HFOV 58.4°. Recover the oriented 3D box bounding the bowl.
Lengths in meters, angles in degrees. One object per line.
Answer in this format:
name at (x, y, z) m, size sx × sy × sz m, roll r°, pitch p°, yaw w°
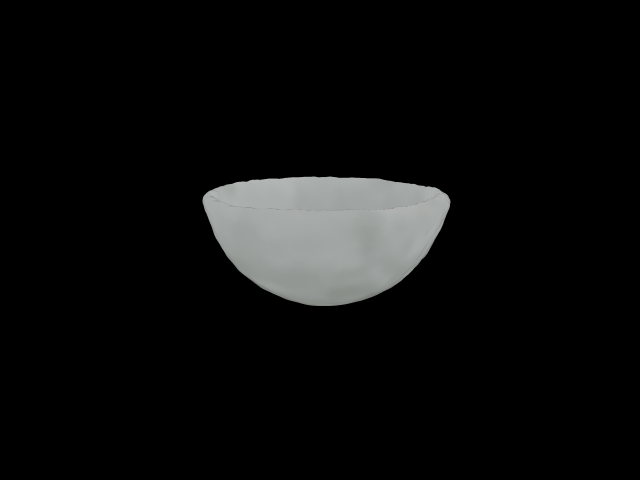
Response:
bowl at (0.004, 0.001, 0.400) m, size 0.167 × 0.075 × 0.167 m, roll 0°, pitch 14°, yaw 0°
